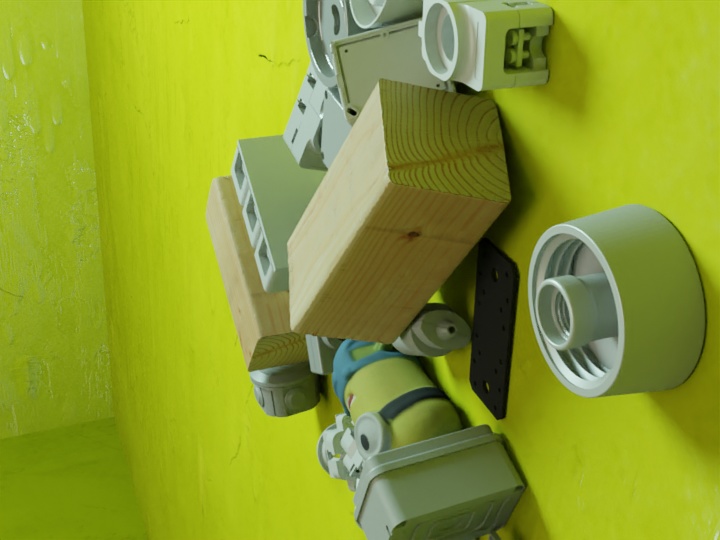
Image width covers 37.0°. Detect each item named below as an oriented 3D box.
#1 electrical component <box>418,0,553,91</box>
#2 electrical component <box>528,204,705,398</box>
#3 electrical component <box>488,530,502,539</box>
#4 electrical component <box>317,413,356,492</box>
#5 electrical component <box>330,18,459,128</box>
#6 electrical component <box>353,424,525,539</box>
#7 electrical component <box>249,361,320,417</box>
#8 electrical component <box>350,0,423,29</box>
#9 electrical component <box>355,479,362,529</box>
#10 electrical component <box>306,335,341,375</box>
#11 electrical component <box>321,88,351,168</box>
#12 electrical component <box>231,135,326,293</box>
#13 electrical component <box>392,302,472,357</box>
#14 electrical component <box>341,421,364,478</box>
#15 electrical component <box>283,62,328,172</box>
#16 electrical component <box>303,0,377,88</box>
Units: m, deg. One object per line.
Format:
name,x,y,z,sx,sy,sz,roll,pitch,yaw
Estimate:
electrical component,0.076,-0.152,0.697,0.089,0.056,0.050,-132,38,-57
electrical component,0.135,0.020,0.606,0.108,0.060,0.108,171,90,-70
electrical component,0.103,0.236,0.790,0.081,0.064,0.042,-130,37,-55
electrical component,-0.010,0.183,1.091,0.057,0.058,0.078,164,96,-68
electrical component,0.033,-0.142,0.788,0.061,0.096,0.061,28,-131,-79
electrical component,0.057,0.169,0.813,0.078,0.113,0.057,104,147,-48
electrical component,-0.085,0.130,1.242,0.080,0.080,0.051,-139,38,-61
electrical component,0.025,-0.226,0.784,0.099,0.064,0.099,14,106,57
electrical component,0.018,0.207,1.024,0.081,0.043,0.043,-85,-2,-60
electrical component,-0.023,0.061,1.082,0.076,0.047,0.083,177,84,-70
electrical component,0.013,-0.102,0.895,0.113,0.057,0.078,-123,30,-49
electrical component,-0.068,-0.058,1.091,0.061,0.089,0.150,117,139,-59
electrical component,0.057,0.048,0.861,0.081,0.043,0.043,172,89,-70
electrical component,0.022,0.162,0.981,0.078,0.058,0.057,-60,31,9
electrical component,-0.026,-0.137,0.968,0.055,0.050,0.089,59,135,46
electrical component,-0.001,-0.206,0.881,0.108,0.060,0.108,171,90,-71
